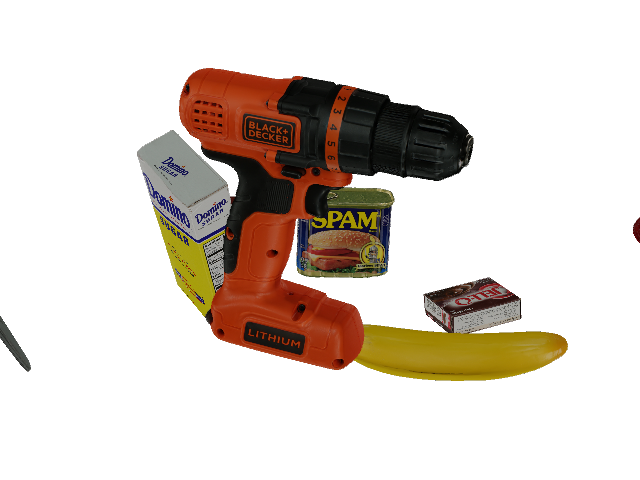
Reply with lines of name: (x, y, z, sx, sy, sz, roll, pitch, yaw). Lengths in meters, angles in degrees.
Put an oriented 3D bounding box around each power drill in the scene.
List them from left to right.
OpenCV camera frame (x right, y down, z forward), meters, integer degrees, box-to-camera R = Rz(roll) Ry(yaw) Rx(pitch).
power drill: (-0.002, -0.012, 0.684, 0.185, 0.188, 0.057, 14, 29, 17)

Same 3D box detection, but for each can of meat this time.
can of meat: (0.024, -0.008, 1.121, 0.102, 0.084, 0.057, 1, 19, -3)

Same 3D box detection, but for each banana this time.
banana: (0.099, 0.085, 0.852, 0.198, 0.037, 0.069, 5, 28, 7)

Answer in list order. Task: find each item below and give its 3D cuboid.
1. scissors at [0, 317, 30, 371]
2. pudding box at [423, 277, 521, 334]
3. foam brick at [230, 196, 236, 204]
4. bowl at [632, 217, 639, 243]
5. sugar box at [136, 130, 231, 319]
scissors: (-0.345, 0.034, 1.075, 0.016, 0.201, 0.096, -26, 27, 22)
pudding box: (0.217, 0.095, 1.529, 0.113, 0.039, 0.090, -15, 22, -17)
foam brick: (-0.126, -0.021, 1.305, 0.078, 0.053, 0.051, 0, 27, 3)
bowl: (0.417, 0.018, 1.149, 0.162, 0.055, 0.162, -1, 25, 0)
sugar box: (-0.106, -0.001, 0.934, 0.048, 0.176, 0.093, -32, 50, -17)
